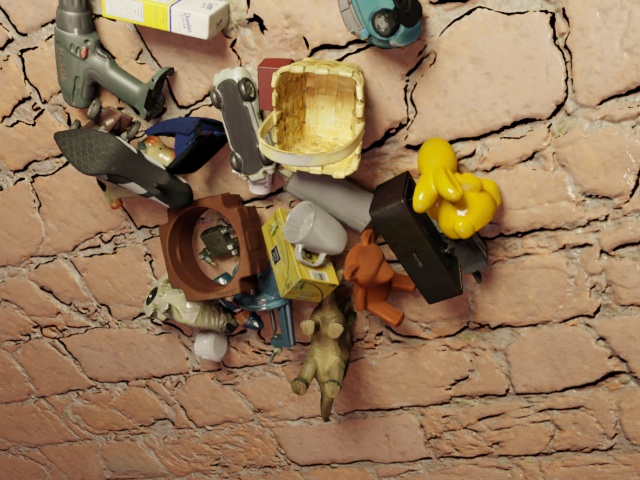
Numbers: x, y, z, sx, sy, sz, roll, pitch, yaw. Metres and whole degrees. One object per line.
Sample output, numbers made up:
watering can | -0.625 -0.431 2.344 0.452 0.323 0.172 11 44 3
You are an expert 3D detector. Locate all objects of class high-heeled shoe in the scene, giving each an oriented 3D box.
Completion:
high-heeled shoe | -0.349 -0.131 0.984 0.249 0.145 0.086 29 91 7

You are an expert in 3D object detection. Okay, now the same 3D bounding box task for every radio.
radio | 0.181 -0.006 0.988 0.073 0.131 0.229 -23 116 26

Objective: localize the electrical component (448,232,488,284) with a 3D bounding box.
electrical component | 0.290 0.028 1.020 0.048 0.075 0.119 -28 110 30

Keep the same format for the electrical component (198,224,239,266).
electrical component | -0.216 0.012 1.152 0.102 0.045 0.078 -11 122 21

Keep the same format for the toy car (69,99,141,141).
toy car | -0.402 -0.200 0.991 0.089 0.053 0.202 31 159 -33

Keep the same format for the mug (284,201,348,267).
mug | -0.002 -0.003 0.979 0.107 0.109 0.081 26 152 -36

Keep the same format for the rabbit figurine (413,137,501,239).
rabbit figurine | 0.215 -0.090 0.926 0.122 0.162 0.173 -19 101 39

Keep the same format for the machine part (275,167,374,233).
machine part | 0.022 -0.085 1.005 0.243 0.079 0.079 29 126 -7

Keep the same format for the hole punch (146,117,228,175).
hole punch | -0.235 -0.187 0.972 0.116 0.142 0.092 -35 85 16

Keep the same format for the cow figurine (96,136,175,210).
cow figurine | -0.356 -0.141 1.060 0.195 0.085 0.127 -11 127 21

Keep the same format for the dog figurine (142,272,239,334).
dog figurine | -0.300 0.166 1.260 0.190 0.121 0.172 37 161 -33

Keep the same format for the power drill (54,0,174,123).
power drill | -0.369 -0.313 0.941 0.207 0.086 0.232 23 128 -8

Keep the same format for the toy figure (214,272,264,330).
toy figure | -0.185 0.144 1.217 0.058 0.064 0.154 -29 99 34

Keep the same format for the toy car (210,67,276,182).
toy car | -0.134 -0.202 0.951 0.074 0.056 0.201 -11 103 21

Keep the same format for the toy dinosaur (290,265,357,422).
toy dinosaur | 0.021 0.251 1.161 0.105 0.198 0.470 15 117 14

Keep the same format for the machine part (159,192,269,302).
machine part | -0.213 0.015 1.081 0.202 0.087 0.201 -11 92 23

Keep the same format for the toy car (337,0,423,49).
toy car | 0.076 -0.352 0.792 0.103 0.109 0.161 -12 113 42

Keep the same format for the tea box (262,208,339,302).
tea box | -0.040 0.029 1.030 0.098 0.170 0.068 14 133 -37

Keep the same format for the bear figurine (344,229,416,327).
bear figurine | 0.117 0.073 1.040 0.132 0.120 0.195 21 157 15

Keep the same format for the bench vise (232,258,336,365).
bench vise | -0.084 0.136 1.148 0.224 0.129 0.240 1 107 22
